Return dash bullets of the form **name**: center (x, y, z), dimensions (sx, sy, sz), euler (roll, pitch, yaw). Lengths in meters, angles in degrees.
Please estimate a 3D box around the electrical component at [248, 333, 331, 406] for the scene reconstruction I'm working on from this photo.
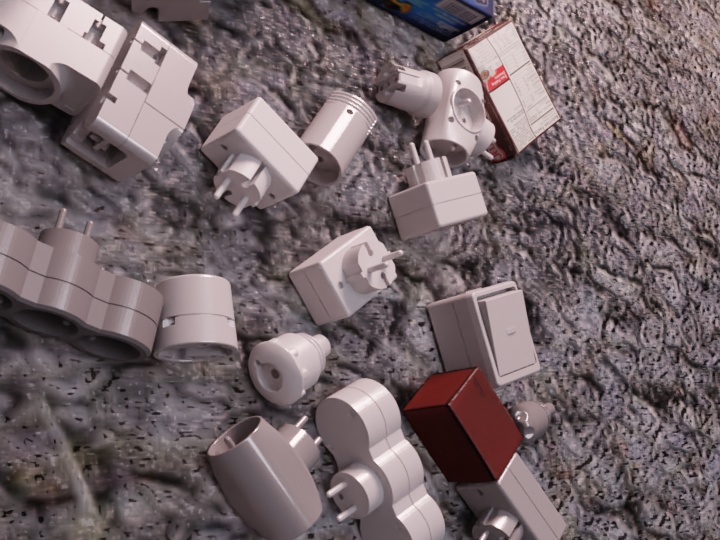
- **electrical component**: center (-0.045, 0.065, 0.768), dimensions (0.062, 0.048, 0.048), euler (-29, 97, -51)

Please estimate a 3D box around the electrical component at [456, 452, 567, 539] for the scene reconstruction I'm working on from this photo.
- **electrical component**: center (0.115, 0.205, 0.869), dimensions (0.083, 0.047, 0.075), euler (55, 47, -15)

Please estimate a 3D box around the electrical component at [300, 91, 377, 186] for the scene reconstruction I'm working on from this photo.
- **electrical component**: center (-0.018, -0.109, 0.848), dimensions (0.043, 0.043, 0.081), euler (47, 50, -22)

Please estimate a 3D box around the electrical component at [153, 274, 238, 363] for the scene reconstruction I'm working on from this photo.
- **electrical component**: center (-0.110, 0.032, 0.711), dimensions (0.055, 0.055, 0.047), euler (11, 66, -41)

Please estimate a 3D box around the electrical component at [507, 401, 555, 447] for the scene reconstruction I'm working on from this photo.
- **electrical component**: center (0.149, 0.130, 0.935), dimensions (0.061, 0.035, 0.035), euler (-18, 89, -47)

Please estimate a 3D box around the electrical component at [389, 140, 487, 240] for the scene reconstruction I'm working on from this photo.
- **electrical component**: center (0.060, -0.072, 0.906), dimensions (0.066, 0.047, 0.076), euler (-16, 88, -45)

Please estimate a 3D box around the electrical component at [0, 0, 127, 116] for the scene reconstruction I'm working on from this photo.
- **electrical component**: center (-0.203, -0.143, 0.675), dimensions (0.089, 0.050, 0.055), euler (31, 58, -24)

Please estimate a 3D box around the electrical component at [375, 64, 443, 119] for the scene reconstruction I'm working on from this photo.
- **electrical component**: center (0.041, -0.154, 0.921), dimensions (0.046, 0.040, 0.040), euler (11, 70, -34)

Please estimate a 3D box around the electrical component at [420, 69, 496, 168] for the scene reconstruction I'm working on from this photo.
- **electrical component**: center (0.093, -0.126, 0.955), dimensions (0.079, 0.044, 0.077), euler (31, 58, -32)

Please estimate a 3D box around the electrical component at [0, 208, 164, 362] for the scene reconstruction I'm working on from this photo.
- **electrical component**: center (-0.182, -0.001, 0.655), dimensions (0.138, 0.052, 0.073), euler (27, 60, -34)

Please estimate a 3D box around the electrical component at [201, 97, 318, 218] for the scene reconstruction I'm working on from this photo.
- **electrical component**: center (-0.080, -0.071, 0.775), dimensions (0.065, 0.047, 0.076), euler (46, 51, -23)

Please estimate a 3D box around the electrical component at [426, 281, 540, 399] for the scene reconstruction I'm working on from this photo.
- **electrical component**: center (0.108, 0.063, 0.898), dimensions (0.062, 0.061, 0.096), euler (-13, 86, -44)

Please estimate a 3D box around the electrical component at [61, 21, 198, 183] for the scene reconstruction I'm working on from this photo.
- **electrical component**: center (-0.150, -0.109, 0.720), dimensions (0.056, 0.050, 0.089), euler (35, 55, -30)

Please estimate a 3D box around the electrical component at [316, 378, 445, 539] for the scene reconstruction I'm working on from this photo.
- **electrical component**: center (0.004, 0.155, 0.778), dimensions (0.074, 0.052, 0.138), euler (-26, 95, -44)

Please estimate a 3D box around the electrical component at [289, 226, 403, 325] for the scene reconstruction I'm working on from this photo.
- **electrical component**: center (0.000, 0.000, 0.806), dimensions (0.066, 0.077, 0.047), euler (-38, 103, -43)

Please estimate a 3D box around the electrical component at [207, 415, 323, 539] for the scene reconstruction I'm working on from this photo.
- **electrical component**: center (-0.054, 0.132, 0.737), dimensions (0.079, 0.044, 0.077), euler (-44, 108, -42)
